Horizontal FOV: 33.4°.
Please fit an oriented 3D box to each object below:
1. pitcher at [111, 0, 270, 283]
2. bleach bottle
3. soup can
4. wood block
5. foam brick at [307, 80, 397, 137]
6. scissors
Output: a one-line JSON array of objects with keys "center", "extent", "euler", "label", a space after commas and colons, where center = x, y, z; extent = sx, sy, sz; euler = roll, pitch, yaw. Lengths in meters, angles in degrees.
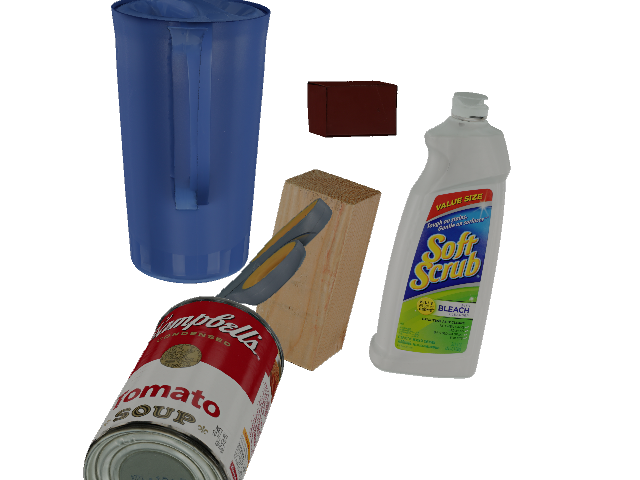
[{"center": [-0.114, -0.086, 0.930], "extent": [0.145, 0.243, 0.148], "euler": [19, 26, 35], "label": "pitcher"}, {"center": [0.107, -0.005, 0.941], "extent": [0.102, 0.251, 0.068], "euler": [6, 18, 0], "label": "bleach bottle"}, {"center": [-0.061, 0.081, 0.494], "extent": [0.068, 0.068, 0.102], "euler": [0, 29, 12], "label": "soup can"}, {"center": [-0.007, 0.032, 1.248], "extent": [0.090, 0.206, 0.090], "euler": [20, 20, 19], "label": "wood block"}, {"center": [0.031, -0.131, 1.061], "extent": [0.078, 0.051, 0.053], "euler": [-3, 14, -20], "label": "foam brick"}, {"center": [-0.066, 0.048, 0.737], "extent": [0.016, 0.202, 0.096], "euler": [43, 16, -11], "label": "scissors"}]
